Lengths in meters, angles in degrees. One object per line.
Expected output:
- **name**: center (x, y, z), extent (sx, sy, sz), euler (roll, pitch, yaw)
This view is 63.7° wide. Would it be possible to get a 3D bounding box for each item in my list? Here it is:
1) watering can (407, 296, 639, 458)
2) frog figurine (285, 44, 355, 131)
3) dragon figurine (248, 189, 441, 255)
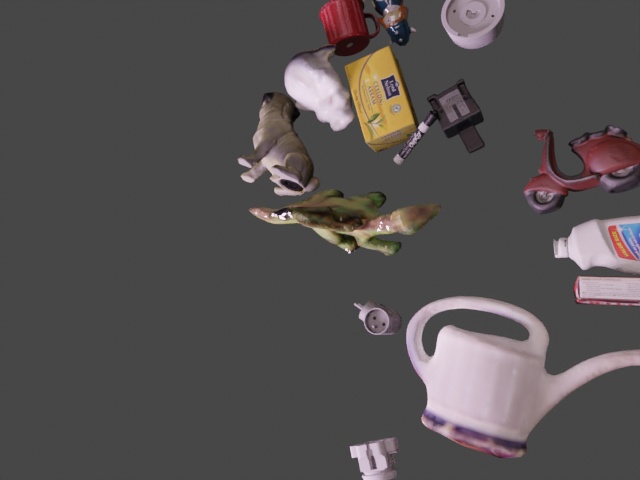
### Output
- **watering can**: center (0.288, 0.211, 0.763), extent (0.348, 0.103, 0.225), euler (12, 85, 26)
- **frog figurine**: center (-0.002, -0.284, 1.002), extent (0.136, 0.123, 0.160), euler (-20, 79, 54)
- **dragon figurine**: center (0.003, -0.044, 0.879), extent (0.410, 0.242, 0.123), euler (3, 87, 23)
